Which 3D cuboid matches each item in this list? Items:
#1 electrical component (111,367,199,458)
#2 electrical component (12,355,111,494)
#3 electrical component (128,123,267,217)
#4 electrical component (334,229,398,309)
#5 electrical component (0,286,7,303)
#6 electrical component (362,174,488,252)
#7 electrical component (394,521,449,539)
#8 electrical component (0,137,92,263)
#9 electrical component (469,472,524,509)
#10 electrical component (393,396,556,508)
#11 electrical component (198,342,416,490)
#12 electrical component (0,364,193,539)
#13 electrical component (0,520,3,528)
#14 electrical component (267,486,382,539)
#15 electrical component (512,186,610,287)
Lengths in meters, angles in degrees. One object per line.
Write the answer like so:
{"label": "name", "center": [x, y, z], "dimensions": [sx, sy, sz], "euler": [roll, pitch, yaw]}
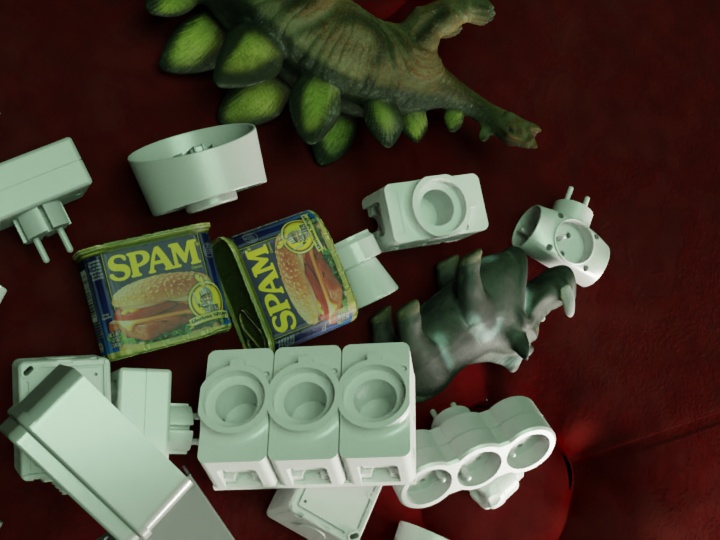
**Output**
{"label": "electrical component", "center": [-0.145, 0.117, 0.792], "dimensions": [0.076, 0.047, 0.083], "euler": [5, 78, -23]}
{"label": "electrical component", "center": [-0.212, 0.109, 0.761], "dimensions": [0.062, 0.061, 0.096], "euler": [-1, 89, -23]}
{"label": "electrical component", "center": [-0.121, -0.078, 0.813], "dimensions": [0.099, 0.099, 0.064], "euler": [-19, 95, -25]}
{"label": "electrical component", "center": [0.000, 0.000, 0.877], "dimensions": [0.045, 0.045, 0.055], "euler": [-26, 91, -25]}
{"label": "electrical component", "center": [-0.300, 0.021, 0.741], "dimensions": [0.089, 0.050, 0.055], "euler": [28, 70, -16]}
{"label": "electrical component", "center": [0.056, -0.048, 0.904], "dimensions": [0.089, 0.056, 0.050], "euler": [-9, 84, -24]}
{"label": "electrical component", "center": [0.048, 0.232, 0.851], "dimensions": [0.055, 0.055, 0.047], "euler": [29, 74, -16]}
{"label": "electrical component", "center": [-0.235, -0.043, 0.782], "dimensions": [0.083, 0.047, 0.075], "euler": [-27, 92, -25]}
{"label": "electrical component", "center": [0.121, 0.171, 0.904], "dimensions": [0.061, 0.035, 0.035], "euler": [-36, 96, -27]}
{"label": "electrical component", "center": [0.082, 0.136, 0.881], "dimensions": [0.138, 0.073, 0.052], "euler": [-17, 131, -13]}
{"label": "electrical component", "center": [-0.036, 0.105, 0.782], "dimensions": [0.150, 0.061, 0.089], "euler": [-3, 56, 6]}
{"label": "electrical component", "center": [-0.174, 0.121, 0.700], "dimensions": [0.057, 0.078, 0.113], "euler": [-47, 105, -19]}
{"label": "electrical component", "center": [-0.276, 0.183, 0.721], "dimensions": [0.055, 0.055, 0.047], "euler": [24, 76, -18]}
{"label": "electrical component", "center": [-0.022, 0.160, 0.834], "dimensions": [0.062, 0.061, 0.096], "euler": [33, 61, -13]}
{"label": "electrical component", "center": [0.186, -0.037, 0.964], "dimensions": [0.077, 0.044, 0.079], "euler": [28, 70, -16]}
